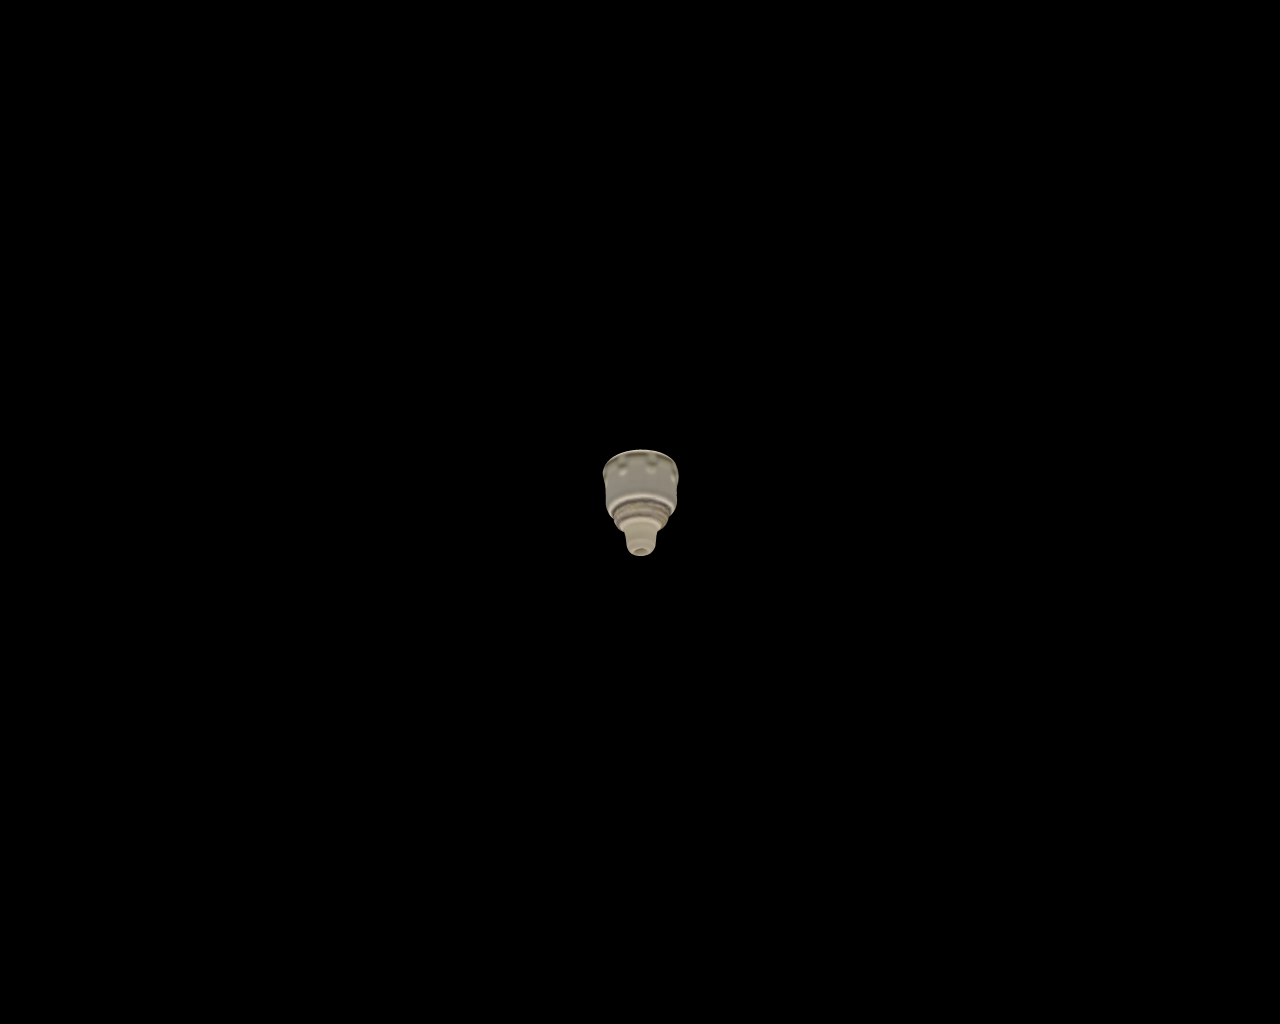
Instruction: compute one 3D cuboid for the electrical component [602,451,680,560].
[{"bbox_3d":[0.001,-0.003,0.650,0.048,0.062,0.048,0,-27,0],"label":"electrical component"}]
